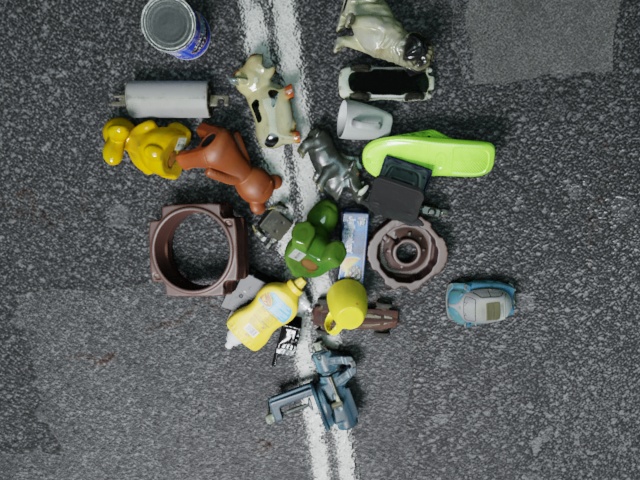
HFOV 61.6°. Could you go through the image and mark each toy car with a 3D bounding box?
[{"bbox_3d":[0.140,-0.328,1.125,0.202,0.056,0.073,0,96,-2],"label":"toy car"},{"bbox_3d":[0.370,0.148,1.214,0.162,0.103,0.109,-2,104,2],"label":"toy car"},{"bbox_3d":[0.081,0.180,1.245,0.202,0.053,0.089,4,100,0],"label":"toy car"}]

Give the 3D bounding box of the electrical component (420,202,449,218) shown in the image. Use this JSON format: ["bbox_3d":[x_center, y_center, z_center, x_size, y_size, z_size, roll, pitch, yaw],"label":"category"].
[{"bbox_3d":[0.241,-0.066,1.181,0.094,0.063,0.021,14,103,-4],"label":"electrical component"}]

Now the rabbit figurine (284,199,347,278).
[{"bbox_3d":[-0.002,-0.004,1.161,0.121,0.170,0.159,24,143,-4],"label":"rabbit figurine"}]

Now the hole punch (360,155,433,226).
[{"bbox_3d":[0.166,-0.103,1.119,0.142,0.092,0.115,18,142,6],"label":"hole punch"}]

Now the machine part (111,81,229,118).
[{"bbox_3d":[-0.311,-0.293,1.117,0.243,0.079,0.079,-1,103,0],"label":"machine part"}]

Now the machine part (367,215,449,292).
[{"bbox_3d":[0.193,0.025,1.207,0.179,0.056,0.179,0,103,1],"label":"machine part"}]

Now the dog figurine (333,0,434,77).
[{"bbox_3d":[0.137,-0.426,1.074,0.190,0.121,0.172,13,77,-12],"label":"dog figurine"}]

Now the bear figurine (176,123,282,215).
[{"bbox_3d":[-0.183,-0.150,1.145,0.195,0.132,0.120,45,65,-41],"label":"bear figurine"}]

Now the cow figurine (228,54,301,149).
[{"bbox_3d":[-0.115,-0.287,1.120,0.127,0.085,0.194,-12,104,-4],"label":"cow figurine"}]

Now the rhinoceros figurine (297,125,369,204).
[{"bbox_3d":[0.031,-0.155,1.159,0.112,0.073,0.190,-36,101,1],"label":"rhinoceros figurine"}]

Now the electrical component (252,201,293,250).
[{"bbox_3d":[-0.104,-0.034,1.185,0.102,0.045,0.078,-45,112,2],"label":"electrical component"}]

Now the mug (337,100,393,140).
[{"bbox_3d":[0.099,-0.247,1.121,0.107,0.110,0.080,3,104,-14],"label":"mug"}]

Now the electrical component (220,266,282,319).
[{"bbox_3d":[-0.158,0.134,1.228,0.115,0.058,0.134,25,101,-4],"label":"electrical component"}]

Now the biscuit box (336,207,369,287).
[{"bbox_3d":[0.071,0.030,1.203,0.059,0.063,0.202,3,104,-2],"label":"biscuit box"}]

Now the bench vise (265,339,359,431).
[{"bbox_3d":[-0.020,0.354,1.249,0.241,0.129,0.223,-20,103,-3],"label":"bench vise"}]

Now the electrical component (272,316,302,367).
[{"bbox_3d":[-0.077,0.239,1.244,0.048,0.075,0.119,13,99,-3],"label":"electrical component"}]

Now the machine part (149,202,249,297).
[{"bbox_3d":[-0.261,0.020,1.158,0.201,0.087,0.201,-1,91,11],"label":"machine part"}]

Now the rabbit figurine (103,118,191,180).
[{"bbox_3d":[-0.382,-0.197,1.115,0.173,0.162,0.121,27,114,11],"label":"rabbit figurine"}]
